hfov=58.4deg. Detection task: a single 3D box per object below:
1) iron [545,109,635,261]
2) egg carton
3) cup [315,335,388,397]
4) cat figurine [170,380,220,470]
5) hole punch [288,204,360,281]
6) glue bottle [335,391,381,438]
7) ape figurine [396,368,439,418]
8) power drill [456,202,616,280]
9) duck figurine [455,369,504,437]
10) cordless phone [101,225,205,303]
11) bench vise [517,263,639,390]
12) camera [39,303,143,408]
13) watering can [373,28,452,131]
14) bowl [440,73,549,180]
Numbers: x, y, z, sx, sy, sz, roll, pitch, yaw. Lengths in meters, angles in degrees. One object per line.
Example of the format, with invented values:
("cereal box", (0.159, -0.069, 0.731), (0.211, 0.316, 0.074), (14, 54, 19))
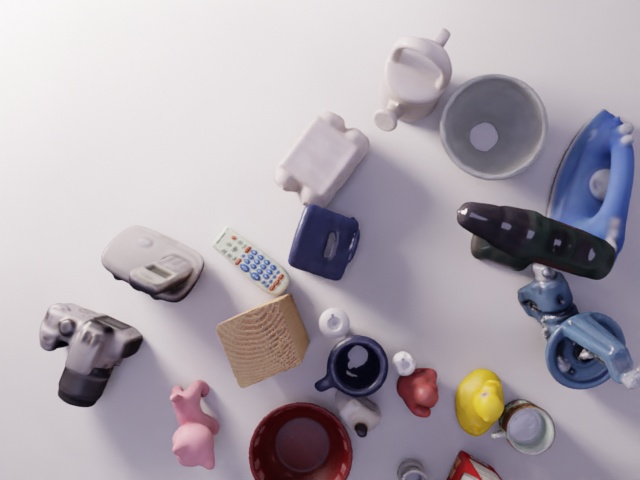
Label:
("iron", (0.433, -0.090, 0.868), (0.118, 0.141, 0.258), (11, 88, 2))
("egg carton", (0.001, -0.128, 0.915), (0.107, 0.069, 0.150), (36, 89, 2))
("cup", (0.046, 0.196, 0.890), (0.118, 0.095, 0.092), (-30, 87, 0))
("cat figurine", (-0.200, 0.290, 0.881), (0.067, 0.118, 0.128), (-20, 88, 1))
("hole punch", (0.008, 0.003, 0.900), (0.101, 0.091, 0.109), (18, 88, 2))
("glue bottle", (0.057, 0.261, 0.849), (0.078, 0.173, 0.037), (38, 89, 3))
("ape figurine", (0.159, 0.237, 0.888), (0.076, 0.092, 0.078), (32, 89, 2))
("power drill", (0.291, 0.001, 0.835), (0.229, 0.208, 0.076), (16, 88, 2))
("duck figurine", (0.254, 0.258, 0.888), (0.077, 0.086, 0.105), (19, 89, 2))
("cordless phone", (-0.264, 0.037, 0.858), (0.147, 0.185, 0.094), (23, 89, 2))
("bench vise", (0.363, 0.136, 0.823), (0.121, 0.219, 0.207), (-44, 87, 0))
("camera", (-0.376, 0.184, 0.898), (0.143, 0.101, 0.137), (22, 89, 2))
("watering can", (0.142, -0.240, 0.854), (0.101, 0.194, 0.173), (12, 88, 2))
("bowl", (0.267, -0.172, 0.908), (0.167, 0.074, 0.167), (0, 88, 1))
